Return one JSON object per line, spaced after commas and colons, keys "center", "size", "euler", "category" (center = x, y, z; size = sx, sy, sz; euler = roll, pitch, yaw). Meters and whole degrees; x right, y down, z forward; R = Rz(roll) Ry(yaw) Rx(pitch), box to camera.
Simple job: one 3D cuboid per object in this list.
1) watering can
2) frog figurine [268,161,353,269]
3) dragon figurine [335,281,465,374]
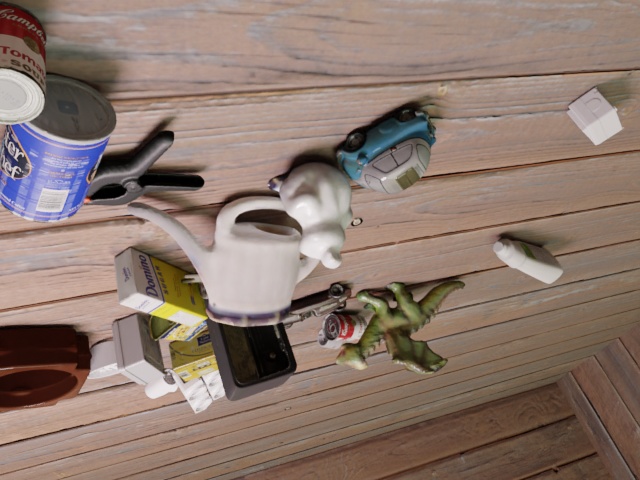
{"center": [-0.144, 0.035, 0.850], "size": [0.348, 0.105, 0.222], "euler": [1, 103, -31], "category": "watering can"}
{"center": [0.002, -0.041, 0.810], "size": [0.121, 0.163, 0.136], "euler": [-35, 144, 18], "category": "frog figurine"}
{"center": [0.226, 0.224, 1.272], "size": [0.411, 0.248, 0.119], "euler": [-10, 141, -13], "category": "dragon figurine"}
